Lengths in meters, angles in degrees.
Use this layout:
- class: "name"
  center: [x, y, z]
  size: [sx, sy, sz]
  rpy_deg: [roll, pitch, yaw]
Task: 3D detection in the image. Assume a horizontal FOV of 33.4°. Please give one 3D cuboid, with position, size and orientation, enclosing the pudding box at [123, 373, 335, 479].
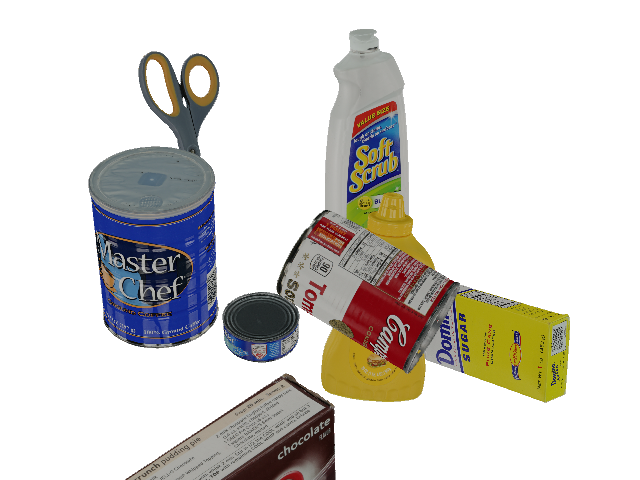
- class: "pudding box"
  center: [-0.043, 0.127, 0.494]
  size: [0.039, 0.090, 0.113]
  rpy_deg: [30, 47, 34]

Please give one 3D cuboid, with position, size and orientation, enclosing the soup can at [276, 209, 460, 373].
- class: "soup can"
  center: [0.031, 0.032, 0.700]
  size: [0.102, 0.068, 0.068]
  rpy_deg: [30, 7, 11]

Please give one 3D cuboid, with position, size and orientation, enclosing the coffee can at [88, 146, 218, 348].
- class: "coffee can"
  center: [-0.139, 0.006, 0.909]
  size: [0.103, 0.140, 0.103]
  rpy_deg: [1, 35, -1]

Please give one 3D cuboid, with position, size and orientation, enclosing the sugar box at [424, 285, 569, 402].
- class: "sugar box"
  center: [0.194, 0.110, 1.199]
  size: [0.177, 0.093, 0.048]
  rpy_deg: [13, 18, 43]

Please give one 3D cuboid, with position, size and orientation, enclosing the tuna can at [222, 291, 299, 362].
- class: "tuna can"
  center: [-0.067, 0.097, 1.195]
  size: [0.086, 0.034, 0.086]
  rpy_deg: [1, 36, -1]

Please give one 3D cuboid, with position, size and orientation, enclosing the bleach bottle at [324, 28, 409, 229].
- class: "bleach bottle"
  center: [0.046, -0.106, 1.183]
  size: [0.102, 0.251, 0.068]
  rpy_deg: [-10, 24, -12]

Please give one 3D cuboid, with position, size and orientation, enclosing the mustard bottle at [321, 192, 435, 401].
- class: "mustard bottle"
  center: [0.056, 0.050, 0.975]
  size: [0.096, 0.192, 0.058]
  rpy_deg: [5, 17, -1]

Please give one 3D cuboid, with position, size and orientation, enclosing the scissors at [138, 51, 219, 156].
- class: "scissors"
  center: [-0.122, -0.105, 1.101]
  size: [0.096, 0.202, 0.016]
  rpy_deg: [-32, 14, -31]
